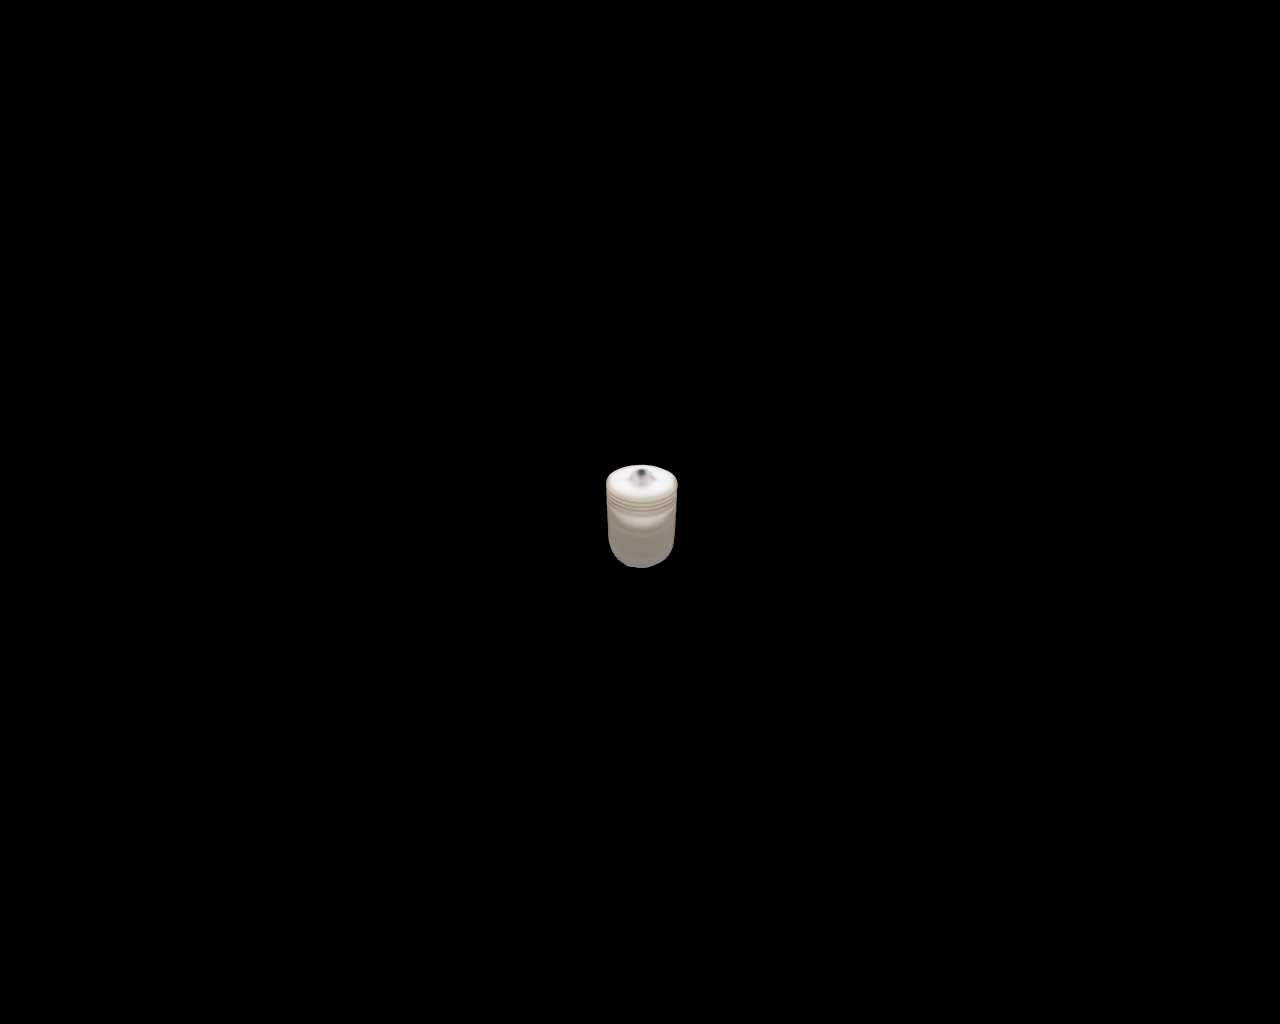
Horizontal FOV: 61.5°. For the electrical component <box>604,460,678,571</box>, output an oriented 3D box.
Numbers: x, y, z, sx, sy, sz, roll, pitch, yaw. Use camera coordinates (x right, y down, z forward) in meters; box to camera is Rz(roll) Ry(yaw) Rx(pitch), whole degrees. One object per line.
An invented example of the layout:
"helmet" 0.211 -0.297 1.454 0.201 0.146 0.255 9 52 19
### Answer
"electrical component" 0.001 -0.003 0.650 0.043 0.043 0.080 0 -32 0
